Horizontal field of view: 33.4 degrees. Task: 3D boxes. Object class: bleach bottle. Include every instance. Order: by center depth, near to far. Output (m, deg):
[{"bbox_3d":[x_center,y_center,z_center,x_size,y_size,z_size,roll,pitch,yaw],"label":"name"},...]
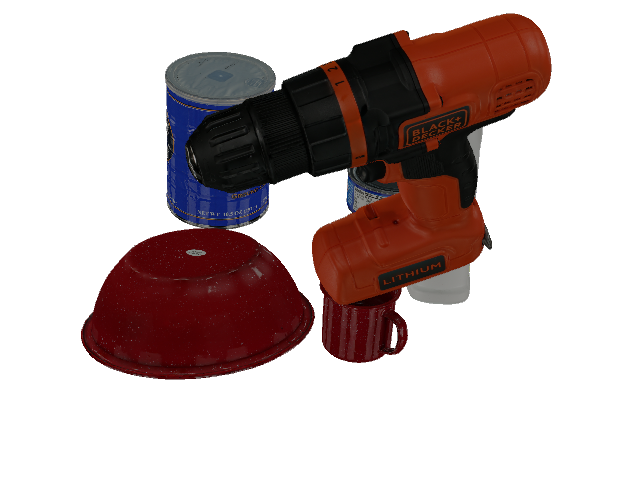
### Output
[{"bbox_3d":[0.131,-0.065,1.085,0.068,0.251,0.102,3,31,-2],"label":"bleach bottle"}]

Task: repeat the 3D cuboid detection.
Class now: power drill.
[{"bbox_3d":[0.028,-0.033,0.578,0.184,0.057,0.187,-17,-27,-5],"label":"power drill"}]

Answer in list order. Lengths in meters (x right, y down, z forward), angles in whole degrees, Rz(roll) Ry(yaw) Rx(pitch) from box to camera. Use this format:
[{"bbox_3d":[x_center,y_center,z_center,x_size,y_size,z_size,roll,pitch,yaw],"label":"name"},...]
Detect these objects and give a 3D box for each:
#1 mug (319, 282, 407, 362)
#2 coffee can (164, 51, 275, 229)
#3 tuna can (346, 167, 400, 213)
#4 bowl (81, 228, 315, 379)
[{"bbox_3d":[0.053,0.091,1.220,0.117,0.081,0.093,26,37,34],"label":"mug"},{"bbox_3d":[-0.097,-0.096,1.027,0.103,0.140,0.103,3,34,-2],"label":"coffee can"},{"bbox_3d":[0.064,-0.043,0.887,0.086,0.034,0.086,2,28,-1],"label":"tuna can"},{"bbox_3d":[-0.085,0.033,0.732,0.162,0.055,0.162,-2,22,1],"label":"bowl"}]
